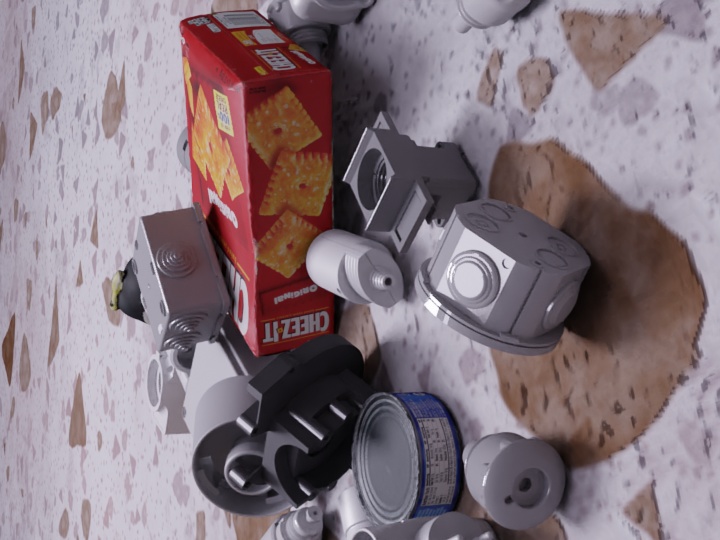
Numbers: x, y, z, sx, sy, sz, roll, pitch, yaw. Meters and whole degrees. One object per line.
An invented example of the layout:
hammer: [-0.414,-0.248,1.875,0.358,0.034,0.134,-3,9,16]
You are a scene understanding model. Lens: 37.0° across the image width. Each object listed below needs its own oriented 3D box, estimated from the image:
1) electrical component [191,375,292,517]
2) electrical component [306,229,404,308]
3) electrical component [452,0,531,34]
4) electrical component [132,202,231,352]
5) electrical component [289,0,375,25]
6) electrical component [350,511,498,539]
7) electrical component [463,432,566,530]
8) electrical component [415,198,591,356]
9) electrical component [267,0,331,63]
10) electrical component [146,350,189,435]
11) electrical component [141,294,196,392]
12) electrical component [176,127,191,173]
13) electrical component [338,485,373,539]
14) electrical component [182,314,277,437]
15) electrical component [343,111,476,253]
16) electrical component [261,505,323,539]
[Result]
electrical component: [-0.080,0.134,0.810,0.064,0.099,0.099,-88,13,-64]
electrical component: [0.000,0.000,0.722,0.081,0.043,0.043,22,108,61]
electrical component: [0.071,-0.152,0.604,0.061,0.035,0.035,146,121,-60]
electrical component: [-0.141,0.008,0.833,0.099,0.048,0.099,122,131,-62]
electrical component: [-0.015,-0.222,0.753,0.095,0.054,0.059,-59,39,43]
electrical component: [0.044,0.156,0.592,0.079,0.077,0.043,-46,49,52]
electrical component: [0.076,0.107,0.571,0.062,0.048,0.048,-161,75,-68]
electrical component: [0.072,0.003,0.545,0.080,0.080,0.051,56,131,49]
electrical component: [-0.042,-0.178,0.815,0.048,0.048,0.062,-31,68,58]
electrical component: [-0.170,0.107,1.028,0.050,0.056,0.089,36,120,58]
electrical component: [-0.153,0.050,0.953,0.073,0.052,0.138,55,166,46]
electrical component: [-0.132,-0.104,0.972,0.047,0.055,0.055,45,127,50]
electrical component: [0.008,0.172,0.702,0.044,0.044,0.065,122,145,-44]
electrical component: [-0.099,0.106,0.891,0.108,0.056,0.108,51,132,51]
electrical component: [0.031,-0.052,0.643,0.042,0.064,0.081,-64,36,40]
electrical component: [-0.048,0.200,0.805,0.078,0.040,0.040,-57,40,43]
